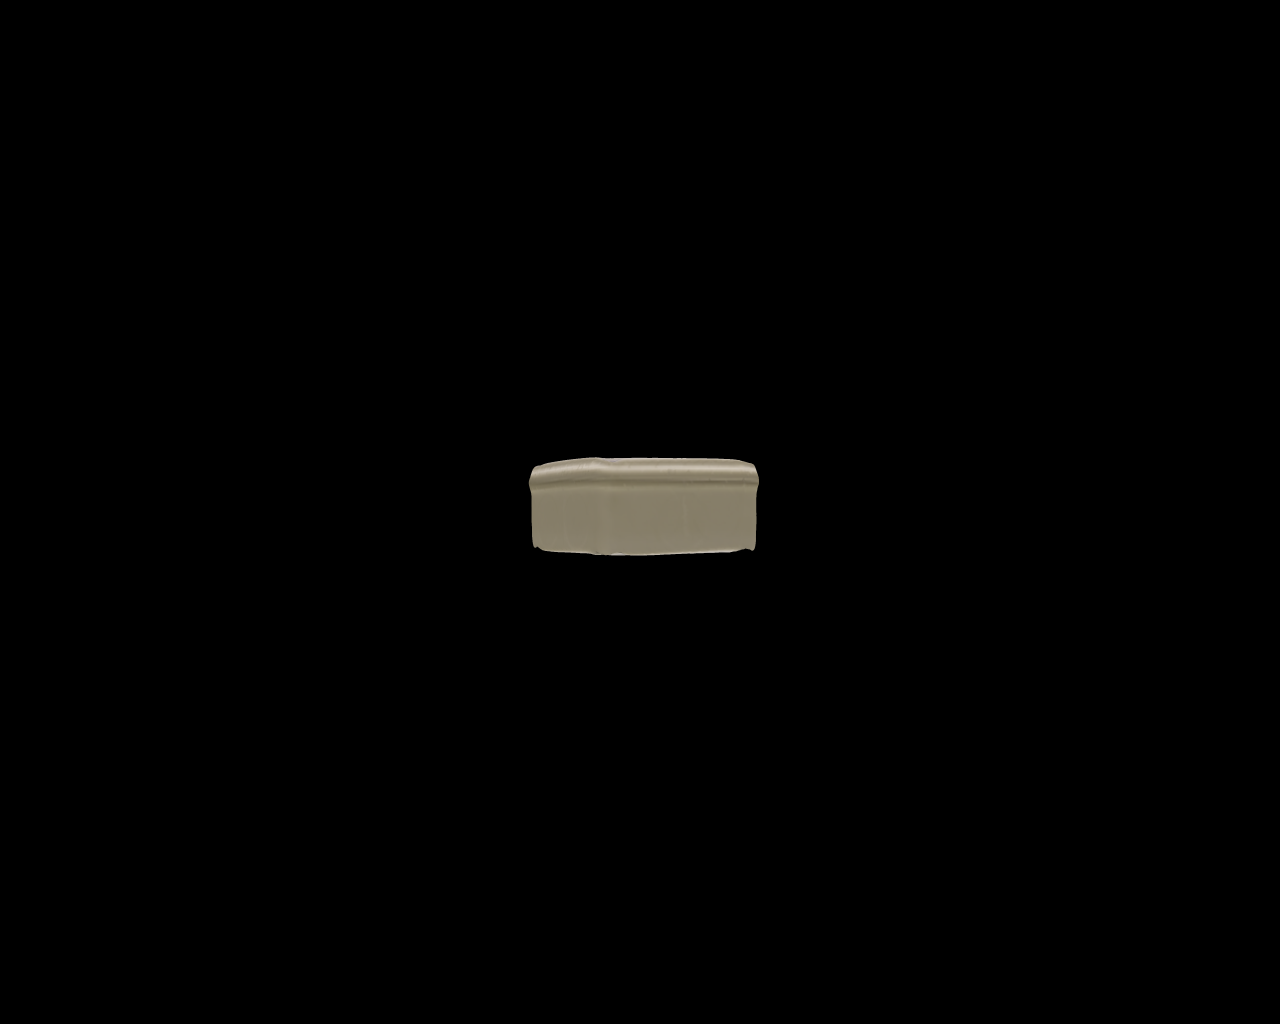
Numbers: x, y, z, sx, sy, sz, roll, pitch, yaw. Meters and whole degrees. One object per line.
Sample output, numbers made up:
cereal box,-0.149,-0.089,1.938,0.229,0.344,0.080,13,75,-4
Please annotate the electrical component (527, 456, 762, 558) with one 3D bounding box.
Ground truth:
electrical component,0.001,-0.003,0.650,0.109,0.056,0.108,0,0,-28
